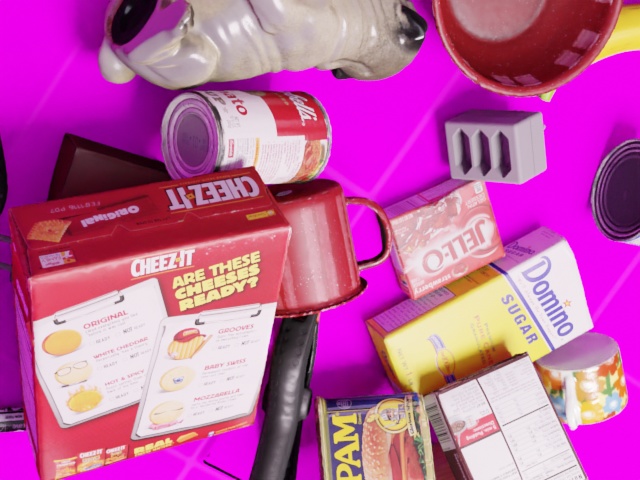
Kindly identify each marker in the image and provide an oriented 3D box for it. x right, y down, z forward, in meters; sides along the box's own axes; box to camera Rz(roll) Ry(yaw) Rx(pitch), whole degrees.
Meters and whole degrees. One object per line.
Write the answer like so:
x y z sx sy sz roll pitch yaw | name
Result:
-0.210 0.132 0.787 0.121 0.020 0.020 -1 106 -20 | marker

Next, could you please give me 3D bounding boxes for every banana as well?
0.264 -0.159 0.867 0.197 0.037 0.070 -9 126 -16 | banana

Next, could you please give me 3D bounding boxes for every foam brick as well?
-0.145 -0.035 0.743 0.078 0.053 0.051 17 99 -23 | foam brick

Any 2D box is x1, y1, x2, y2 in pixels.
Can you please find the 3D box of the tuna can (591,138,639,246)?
0.263 -0.038 0.873 0.033 0.086 0.086 10 102 -24 | tuna can

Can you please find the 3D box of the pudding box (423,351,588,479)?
0.144 0.156 0.836 0.090 0.039 0.113 -21 82 -16 | pudding box

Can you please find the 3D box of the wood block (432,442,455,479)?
0.090 0.235 0.887 0.206 0.091 0.090 -17 110 -14 | wood block

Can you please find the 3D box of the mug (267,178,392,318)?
-0.005 0.001 0.782 0.117 0.093 0.081 -10 104 2 | mug

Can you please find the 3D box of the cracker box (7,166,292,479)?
-0.118 0.059 0.717 0.164 0.072 0.214 -12 138 -23 | cracker box

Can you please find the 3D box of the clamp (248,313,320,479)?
-0.025 0.129 0.826 0.039 0.120 0.171 13 83 2 | clamp

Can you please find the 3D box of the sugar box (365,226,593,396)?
0.134 0.070 0.879 0.176 0.048 0.093 -27 116 -9 | sugar box

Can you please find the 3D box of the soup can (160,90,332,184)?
-0.051 -0.070 0.739 0.102 0.069 0.068 -7 110 -44 | soup can

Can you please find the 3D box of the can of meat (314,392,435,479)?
0.041 0.169 0.818 0.084 0.057 0.102 -4 73 -3 | can of meat

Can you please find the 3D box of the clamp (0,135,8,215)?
-0.260 -0.004 0.710 0.164 0.036 0.210 31 91 -10 | clamp

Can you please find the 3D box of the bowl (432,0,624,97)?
0.146 -0.191 0.802 0.162 0.055 0.162 -5 107 -18 | bowl

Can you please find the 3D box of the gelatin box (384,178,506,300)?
0.098 -0.004 0.853 0.089 0.030 0.073 -24 112 -12 | gelatin box
